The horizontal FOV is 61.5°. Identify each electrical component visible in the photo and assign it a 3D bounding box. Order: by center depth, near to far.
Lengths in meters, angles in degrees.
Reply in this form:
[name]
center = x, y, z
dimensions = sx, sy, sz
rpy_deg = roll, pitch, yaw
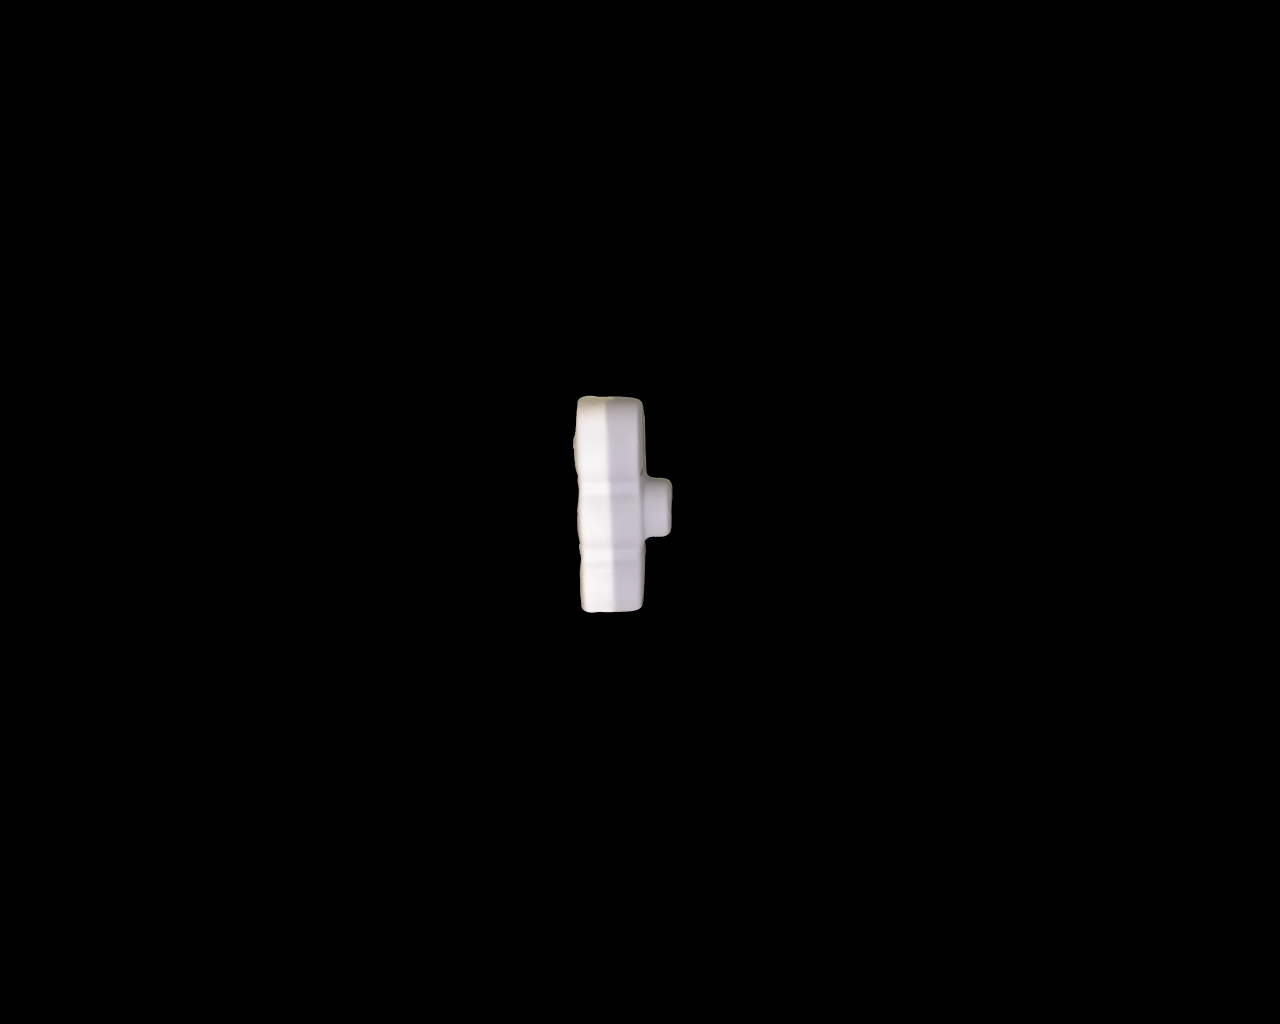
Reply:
[electrical component]
center = 0.001, -0.003, 0.650
dimensions = 0.074, 0.138, 0.052
rpy_deg = 0, 24, 0
